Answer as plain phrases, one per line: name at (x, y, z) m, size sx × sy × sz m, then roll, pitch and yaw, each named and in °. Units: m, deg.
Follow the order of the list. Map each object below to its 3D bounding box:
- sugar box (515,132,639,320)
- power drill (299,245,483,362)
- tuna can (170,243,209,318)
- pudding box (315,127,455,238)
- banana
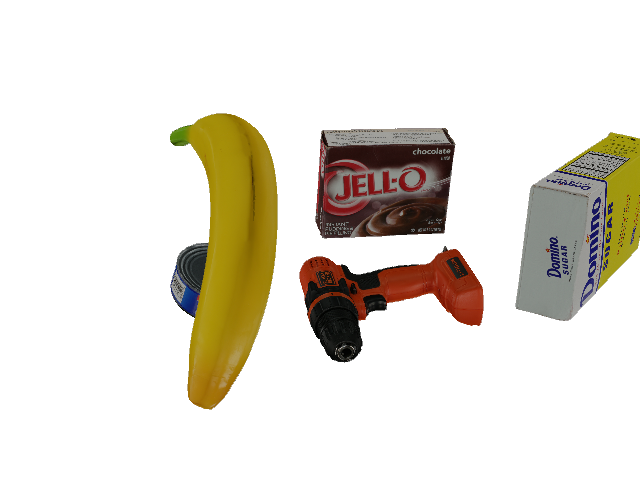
sugar box at (0.197, -0.014, 0.777) m, size 0.048 × 0.093 × 0.175 m, roll 14°, pitch 24°, yaw 25°
power drill at (0.077, 0.066, 1.157) m, size 0.187 × 0.057 × 0.184 m, roll -5°, pitch 28°, yaw -9°
tuna can at (-0.100, 0.042, 1.029) m, size 0.086 × 0.034 × 0.086 m, roll 15°, pitch 34°, yaw -10°
pudding box at (0.055, -0.050, 0.920) m, size 0.113 × 0.090 × 0.039 m, roll -4°, pitch 34°, yaw -9°
banana at (-0.050, -0.006, 0.580) m, size 0.037 × 0.198 × 0.070 m, roll 18°, pitch -46°, yaw -28°
